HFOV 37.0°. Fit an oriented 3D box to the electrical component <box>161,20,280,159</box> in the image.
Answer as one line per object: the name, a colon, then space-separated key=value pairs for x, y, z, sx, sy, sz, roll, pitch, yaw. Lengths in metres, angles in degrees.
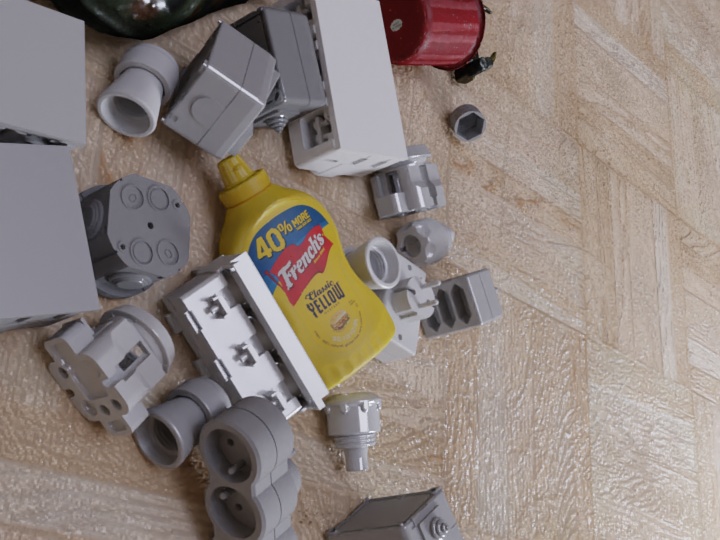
electrical component: x=-0.101 y=-0.137 z=0.813 sx=0.061 sy=0.061 sz=0.096 roll=33 pitch=31 yaw=-20

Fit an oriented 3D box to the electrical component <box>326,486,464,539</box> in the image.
electrical component: x=0.034 y=0.212 z=0.831 sx=0.062 sy=0.096 sz=0.061 roll=-30 pitch=99 yaw=-50

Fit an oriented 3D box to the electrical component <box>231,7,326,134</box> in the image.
electrical component: x=-0.070 y=-0.157 z=0.879 sx=0.061 sy=0.062 sz=0.096 roll=-6 pitch=80 yaw=-50

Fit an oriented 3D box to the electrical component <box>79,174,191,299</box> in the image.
electrical component: x=-0.158 y=-0.024 z=0.735 sx=0.080 sy=0.051 sz=0.080 roll=21 pitch=61 yaw=-43

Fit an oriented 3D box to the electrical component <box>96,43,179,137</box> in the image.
electrical component: x=-0.160 y=-0.131 z=0.779 sx=0.045 sy=0.045 sz=0.055 roll=43 pitch=47 yaw=-30

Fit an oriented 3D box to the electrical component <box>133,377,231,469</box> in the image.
electrical component: x=-0.120 y=0.103 z=0.735 sx=0.055 sy=0.045 sz=0.045 roll=-35 pitch=103 yaw=-50

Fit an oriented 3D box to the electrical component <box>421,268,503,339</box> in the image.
electrical component: x=0.101 y=0.028 z=1.002 sx=0.077 sy=0.066 sz=0.047 roll=-17 pitch=89 yaw=-50

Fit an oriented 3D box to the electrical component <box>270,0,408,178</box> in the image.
electrical component: x=-0.022 y=-0.162 z=0.936 sx=0.089 sy=0.062 sz=0.150 roll=2 pitch=74 yaw=-49

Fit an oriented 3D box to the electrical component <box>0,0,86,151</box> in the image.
electrical component: x=-0.250 y=-0.124 z=0.659 sx=0.150 sy=0.062 sz=0.089 roll=12 pitch=67 yaw=-46

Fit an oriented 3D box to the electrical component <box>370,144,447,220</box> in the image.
electrical component: x=0.042 y=-0.081 z=0.982 sx=0.078 sy=0.058 sz=0.057 roll=-12 pitch=87 yaw=-51

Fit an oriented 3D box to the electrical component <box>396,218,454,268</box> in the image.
electrical component: x=0.064 y=-0.027 z=0.998 sx=0.062 sy=0.043 sz=0.043 roll=-18 pitch=90 yaw=-52

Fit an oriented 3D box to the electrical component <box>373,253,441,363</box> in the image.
electrical component: x=0.038 y=0.027 z=0.922 sx=0.047 sy=0.076 sz=0.083 roll=34 pitch=52 yaw=-37

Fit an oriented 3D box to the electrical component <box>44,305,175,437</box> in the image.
electrical component: x=-0.158 y=0.059 z=0.699 sx=0.078 sy=0.058 sz=0.057 roll=58 pitch=44 yaw=-17

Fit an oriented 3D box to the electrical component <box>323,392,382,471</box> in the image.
electrical component: x=-0.005 y=0.129 z=0.860 sx=0.048 sy=0.048 sz=0.062 roll=2 pitch=81 yaw=-49

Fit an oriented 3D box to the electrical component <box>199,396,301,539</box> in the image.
electrical component: x=-0.066 y=0.150 z=0.745 sx=0.074 sy=0.052 sz=0.138 roll=-32 pitch=126 yaw=-52

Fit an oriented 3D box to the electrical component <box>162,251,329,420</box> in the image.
electrical component: x=-0.085 y=0.055 z=0.778 sx=0.063 sy=0.079 sz=0.121 roll=-36 pitch=105 yaw=-27

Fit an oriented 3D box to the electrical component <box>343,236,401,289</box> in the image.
electrical component: x=0.000 y=0.000 z=0.905 sx=0.045 sy=0.055 sz=0.045 roll=21 pitch=61 yaw=-43

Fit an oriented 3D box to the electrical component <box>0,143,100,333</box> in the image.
electrical component: x=-0.253 y=-0.015 z=0.615 sx=0.186 sy=0.060 sz=0.105 roll=-4 pitch=79 yaw=-50
